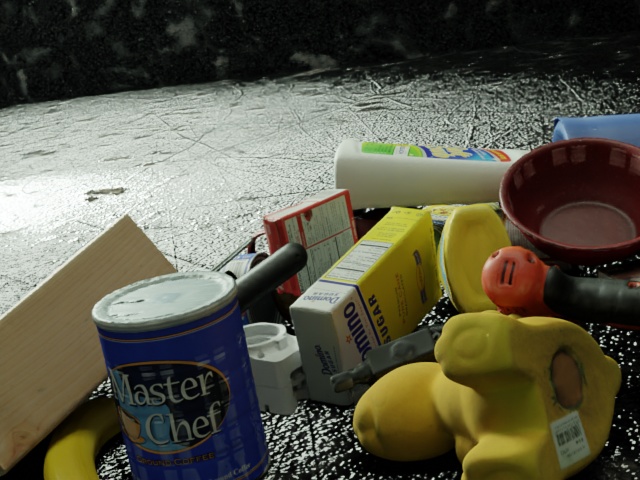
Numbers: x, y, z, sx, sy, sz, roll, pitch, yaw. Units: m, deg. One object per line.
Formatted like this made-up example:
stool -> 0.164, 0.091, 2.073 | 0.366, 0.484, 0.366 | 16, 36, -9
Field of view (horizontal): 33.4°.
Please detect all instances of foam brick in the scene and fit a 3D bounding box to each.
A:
foam brick -> 0.075, 0.007, 1.118 | 0.051, 0.078, 0.052 | 9, 24, 41

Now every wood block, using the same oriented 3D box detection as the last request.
wood block -> -0.209, 0.084, 0.846 | 0.205, 0.091, 0.090 | -45, 8, -31

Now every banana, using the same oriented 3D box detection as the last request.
banana -> -0.174, 0.160, 0.808 | 0.069, 0.037, 0.197 | -8, 16, 5

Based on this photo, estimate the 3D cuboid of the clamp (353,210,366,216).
clamp -> 0.029, -0.012, 1.289 | 0.209, 0.036, 0.165 | -18, 17, -29

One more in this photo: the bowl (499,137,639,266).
bowl -> 0.249, -0.026, 0.992 | 0.162, 0.055, 0.162 | -6, 42, 6

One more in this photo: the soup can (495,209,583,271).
soup can -> 0.211, 0.000, 1.078 | 0.102, 0.068, 0.068 | -4, 17, 22

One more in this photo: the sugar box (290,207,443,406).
sugar box -> 0.044, 0.052, 0.900 | 0.048, 0.093, 0.176 | 5, 32, 30

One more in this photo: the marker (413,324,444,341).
marker -> 0.115, 0.082, 0.940 | 0.121, 0.020, 0.020 | -8, 16, 8

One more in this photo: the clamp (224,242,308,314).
clamp -> -0.095, 0.064, 0.896 | 0.171, 0.039, 0.120 | -38, 4, -30

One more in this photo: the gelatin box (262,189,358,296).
gelatin box -> -0.006, 0.001, 0.958 | 0.089, 0.073, 0.030 | -25, 20, -39

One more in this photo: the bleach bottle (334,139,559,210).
bleach bottle -> 0.144, -0.067, 1.098 | 0.251, 0.068, 0.102 | 1, 15, 8

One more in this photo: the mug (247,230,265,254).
mug -> -0.024, 0.012, 1.152 | 0.117, 0.081, 0.093 | -3, 17, 23

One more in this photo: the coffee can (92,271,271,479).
coffee can -> -0.097, 0.105, 0.764 | 0.103, 0.140, 0.103 | -9, 16, 2

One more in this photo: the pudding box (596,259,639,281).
pudding box -> 0.311, 0.041, 0.924 | 0.113, 0.039, 0.090 | -13, 16, -11

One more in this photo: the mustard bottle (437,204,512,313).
mustard bottle -> 0.138, 0.021, 0.978 | 0.058, 0.096, 0.191 | -9, -3, 3

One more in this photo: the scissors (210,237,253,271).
scissors -> -0.140, 0.066, 0.995 | 0.202, 0.016, 0.096 | -36, 11, 43

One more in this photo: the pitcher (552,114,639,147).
pitcher -> 0.376, -0.070, 1.148 | 0.243, 0.149, 0.145 | -6, 1, 2

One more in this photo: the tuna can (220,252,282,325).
tuna can -> -0.066, 0.055, 1.020 | 0.034, 0.086, 0.086 | -5, 16, 21

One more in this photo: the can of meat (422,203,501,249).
can of meat -> 0.140, -0.007, 1.167 | 0.083, 0.057, 0.102 | -21, 19, -29

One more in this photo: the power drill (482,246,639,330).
power drill -> 0.229, 0.057, 0.811 | 0.188, 0.057, 0.184 | 6, -11, 26
